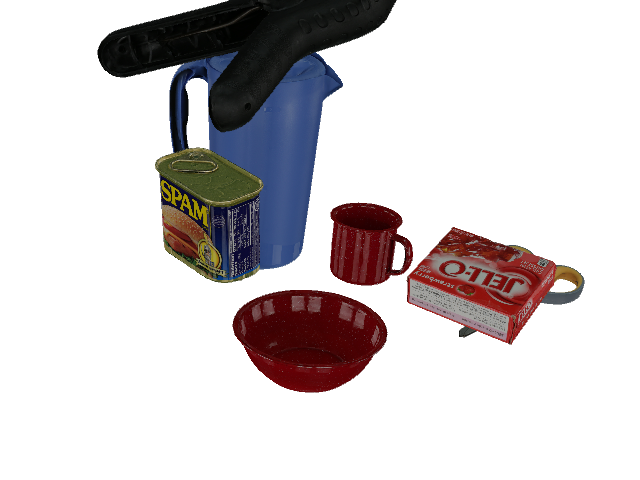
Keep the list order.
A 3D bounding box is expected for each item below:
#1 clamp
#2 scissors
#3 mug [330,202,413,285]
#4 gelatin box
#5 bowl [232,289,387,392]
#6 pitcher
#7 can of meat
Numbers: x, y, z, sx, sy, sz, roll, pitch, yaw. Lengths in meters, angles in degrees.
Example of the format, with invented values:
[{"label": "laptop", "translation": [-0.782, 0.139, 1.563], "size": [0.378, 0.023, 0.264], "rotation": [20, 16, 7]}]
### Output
[{"label": "clamp", "translation": [-0.019, -0.109, 0.550], "size": [0.171, 0.039, 0.120], "rotation": [-28, 44, -17]}, {"label": "scissors", "translation": [0.167, 0.043, 0.990], "size": [0.201, 0.016, 0.096], "rotation": [-10, 38, -40]}, {"label": "mug", "translation": [0.066, 0.009, 1.377], "size": [0.117, 0.081, 0.093], "rotation": [17, 27, 25]}, {"label": "gelatin box", "translation": [0.120, 0.031, 0.797], "size": [0.089, 0.030, 0.073], "rotation": [21, 43, 27]}, {"label": "bowl", "translation": [-0.012, 0.112, 1.122], "size": [0.162, 0.055, 0.162], "rotation": [3, 25, -2]}, {"label": "pitcher", "translation": [-0.077, -0.095, 1.207], "size": [0.144, 0.243, 0.149], "rotation": [-21, 38, -40]}, {"label": "can of meat", "translation": [-0.095, -0.021, 0.918], "size": [0.057, 0.084, 0.102], "rotation": [-24, 39, -35]}]
